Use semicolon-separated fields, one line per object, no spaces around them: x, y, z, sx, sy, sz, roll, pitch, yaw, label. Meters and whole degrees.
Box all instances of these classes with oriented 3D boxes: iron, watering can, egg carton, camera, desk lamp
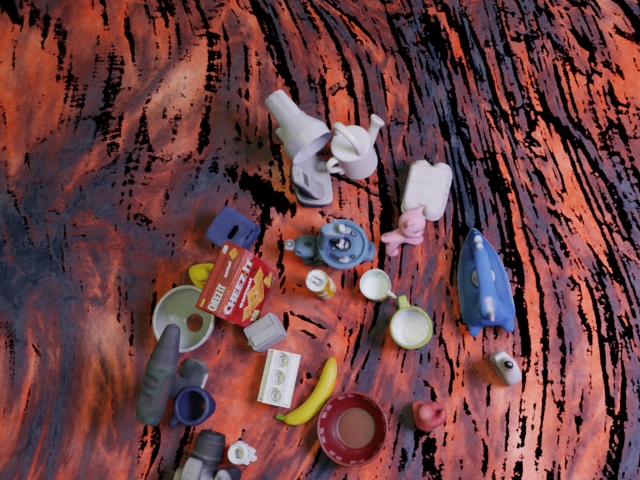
0.360;0.077;1.270;0.118;0.142;0.258;-10;72;11;iron
0.082;-0.237;1.406;0.100;0.194;0.173;25;81;20;watering can
0.260;-0.121;1.394;0.107;0.069;0.150;10;76;17;egg carton
-0.254;0.515;1.312;0.143;0.101;0.137;12;77;17;camera
-0.056;-0.273;1.440;0.118;0.214;0.203;-37;69;1;desk lamp

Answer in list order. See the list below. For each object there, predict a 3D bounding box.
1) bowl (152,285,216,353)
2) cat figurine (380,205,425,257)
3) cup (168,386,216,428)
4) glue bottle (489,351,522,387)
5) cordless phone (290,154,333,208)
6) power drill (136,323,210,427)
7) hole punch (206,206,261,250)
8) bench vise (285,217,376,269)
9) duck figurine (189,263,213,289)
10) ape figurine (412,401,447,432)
-0.329;0.202;1.439;0.167;0.075;0.167;-4;73;13;bowl
0.199;-0.024;1.354;0.128;0.118;0.067;-29;69;4;cat figurine
-0.296;0.404;1.359;0.118;0.095;0.091;-42;69;-1;cup
0.387;0.263;1.190;0.037;0.173;0.078;-36;68;2;glue bottle
-0.035;-0.167;1.418;0.094;0.185;0.147;-14;71;10;cordless phone
-0.341;0.316;1.336;0.075;0.209;0.230;15;78;18;power drill
-0.221;-0.021;1.471;0.101;0.091;0.109;31;83;20;hole punch
0.015;0.016;1.332;0.207;0.220;0.121;-18;70;8;bench vise
-0.295;0.091;1.458;0.104;0.086;0.077;23;80;19;duck figurine
0.232;0.377;1.238;0.077;0.092;0.076;35;84;21;ape figurine
